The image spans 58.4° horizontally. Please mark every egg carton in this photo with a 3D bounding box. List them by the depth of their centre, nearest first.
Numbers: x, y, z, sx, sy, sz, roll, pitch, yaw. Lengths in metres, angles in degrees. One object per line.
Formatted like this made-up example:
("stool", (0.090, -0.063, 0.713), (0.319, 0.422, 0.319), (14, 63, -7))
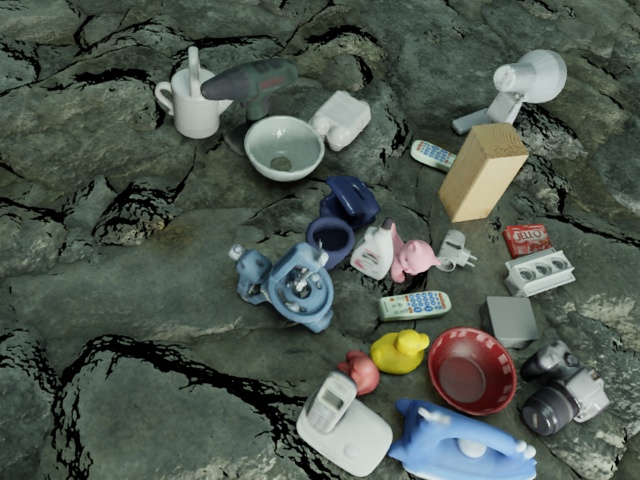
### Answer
("egg carton", (0.047, -0.272, 1.302), (0.107, 0.069, 0.150), (31, 57, 10))

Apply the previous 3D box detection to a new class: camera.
("camera", (0.413, 0.263, 1.001), (0.137, 0.101, 0.143), (-26, 65, -25))

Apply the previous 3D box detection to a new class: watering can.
("watering can", (-0.251, -0.316, 1.197), (0.173, 0.194, 0.100), (-19, 62, -21))

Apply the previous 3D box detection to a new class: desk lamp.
("desk lamp", (0.442, -0.331, 1.331), (0.204, 0.213, 0.117), (-24, 64, -24))

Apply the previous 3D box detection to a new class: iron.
("iron", (0.246, 0.321, 0.905), (0.258, 0.141, 0.118), (16, 55, 0))

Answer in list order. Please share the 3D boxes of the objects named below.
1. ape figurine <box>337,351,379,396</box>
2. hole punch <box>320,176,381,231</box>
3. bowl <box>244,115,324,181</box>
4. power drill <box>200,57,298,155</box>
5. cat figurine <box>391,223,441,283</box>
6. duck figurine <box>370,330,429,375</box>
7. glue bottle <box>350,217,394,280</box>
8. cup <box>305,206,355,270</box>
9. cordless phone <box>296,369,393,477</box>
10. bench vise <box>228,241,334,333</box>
("ape figurine", (0.067, 0.222, 0.966), (0.076, 0.092, 0.078), (23, 56, 5))
("hole punch", (0.065, -0.085, 1.169), (0.101, 0.091, 0.108), (-24, 64, -24))
("bowl", (-0.078, -0.181, 1.214), (0.167, 0.075, 0.167), (5, 56, -8))
("power drill", (-0.148, -0.280, 1.185), (0.230, 0.208, 0.075), (-36, 69, -28))
("cat figurine", (0.168, 0.021, 1.103), (0.067, 0.118, 0.127), (-26, 65, -25))
("duck figurine", (0.143, 0.188, 1.006), (0.105, 0.086, 0.077), (-6, 58, -15))
("glue bottle", (0.107, 0.008, 1.066), (0.078, 0.173, 0.037), (26, 56, 7))
("cup", (0.010, 0.004, 1.097), (0.092, 0.095, 0.117), (-5, 58, -14))
("cordless phone", (0.046, 0.273, 0.872), (0.147, 0.185, 0.094), (31, 57, 10))
("bench vise", (-0.066, 0.064, 0.967), (0.207, 0.220, 0.121), (14, 55, -1))
